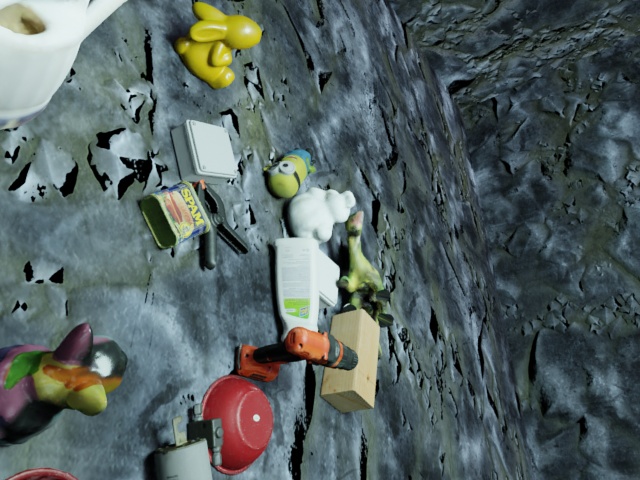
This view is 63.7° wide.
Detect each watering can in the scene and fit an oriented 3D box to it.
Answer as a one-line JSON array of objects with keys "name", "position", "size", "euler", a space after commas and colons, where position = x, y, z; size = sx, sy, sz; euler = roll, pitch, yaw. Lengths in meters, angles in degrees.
[{"name": "watering can", "position": [-0.365, -0.266, 0.689], "size": [0.103, 0.221, 0.355], "euler": [44, 35, -9]}]

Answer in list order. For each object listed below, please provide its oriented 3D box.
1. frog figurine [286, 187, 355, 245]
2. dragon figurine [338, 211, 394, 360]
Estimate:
[{"name": "frog figurine", "position": [0.004, -0.061, 1.215], "size": [0.121, 0.158, 0.140], "euler": [30, 49, -46]}, {"name": "dragon figurine", "position": [0.116, 0.102, 1.342], "size": [0.249, 0.122, 0.400], "euler": [-91, 172, -50]}]
